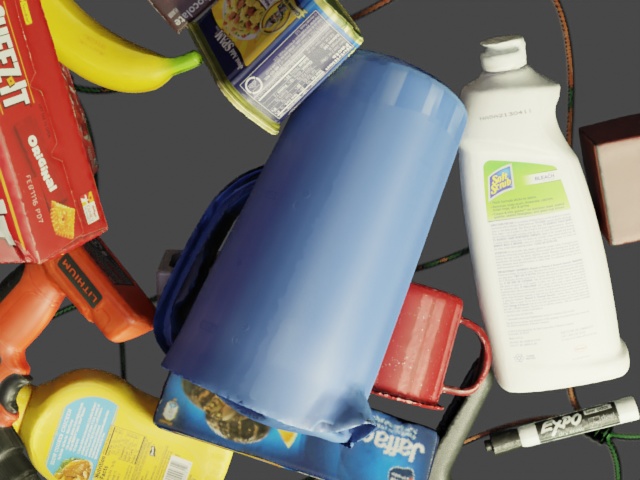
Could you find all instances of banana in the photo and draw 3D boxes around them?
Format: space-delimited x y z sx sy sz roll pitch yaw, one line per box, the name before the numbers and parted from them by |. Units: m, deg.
banana | -0.171 -0.160 0.719 0.198 0.037 0.070 39 105 -3

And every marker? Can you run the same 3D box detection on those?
marker | 0.189 0.147 0.839 0.121 0.020 0.020 -16 109 7

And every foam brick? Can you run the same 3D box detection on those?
foam brick | 0.218 -0.044 0.752 0.051 0.053 0.078 -13 110 5

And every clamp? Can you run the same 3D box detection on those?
clamp | 0.078 0.193 0.847 0.164 0.036 0.210 -17 105 7

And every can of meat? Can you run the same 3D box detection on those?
can of meat | -0.028 -0.131 0.680 0.084 0.102 0.057 -43 134 14

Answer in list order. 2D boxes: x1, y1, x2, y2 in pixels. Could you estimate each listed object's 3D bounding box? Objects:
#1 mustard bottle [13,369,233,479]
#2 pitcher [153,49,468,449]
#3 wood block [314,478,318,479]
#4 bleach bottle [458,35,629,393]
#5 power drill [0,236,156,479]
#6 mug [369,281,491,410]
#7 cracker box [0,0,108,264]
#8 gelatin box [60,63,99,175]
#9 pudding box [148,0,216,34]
mustard bottle | -0.166 0.152 0.824 0.191 0.058 0.096 19 107 -6
pitcher | -0.005 0.001 0.702 0.149 0.145 0.243 25 82 -8
wood block | -0.018 0.282 0.790 0.091 0.206 0.090 -27 107 10
bleach bottle | 0.154 -0.020 0.758 0.102 0.068 0.251 -10 107 4
power drill | -0.206 0.091 0.761 0.188 0.057 0.184 -41 79 8
mug | 0.066 0.074 0.768 0.117 0.093 0.081 16 86 3
cracker box | -0.256 -0.069 0.692 0.214 0.072 0.164 0 113 34
gelatin box | -0.183 -0.076 0.735 0.030 0.073 0.089 -13 109 4
pudding box | -0.082 -0.208 0.705 0.113 0.039 0.090 -39 105 14
